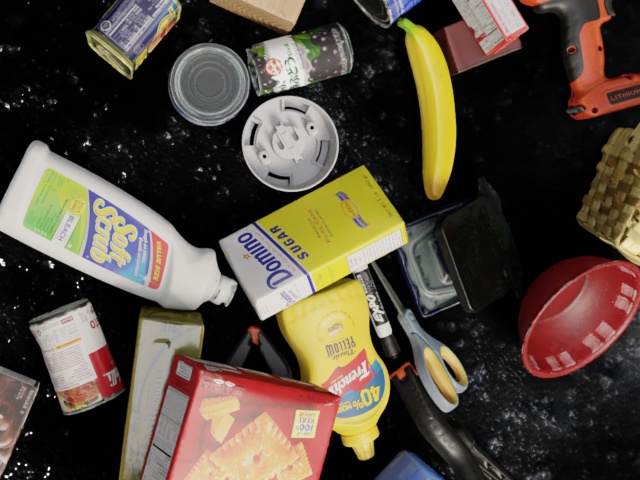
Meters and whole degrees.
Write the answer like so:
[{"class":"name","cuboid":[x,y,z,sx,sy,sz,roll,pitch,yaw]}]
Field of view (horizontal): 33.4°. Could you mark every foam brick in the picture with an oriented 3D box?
[{"class":"foam brick","cuboid":[0.167,-0.214,1.148,0.078,0.053,0.051,-23,97,-8]}]

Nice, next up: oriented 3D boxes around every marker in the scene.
[{"class":"marker","cuboid":[0.060,0.074,1.165,0.020,0.020,0.121,-22,97,-7]}]

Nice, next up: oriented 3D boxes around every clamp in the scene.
[{"class":"clamp","cuboid":[0.151,0.223,1.151,0.036,0.164,0.210,-39,75,12]},{"class":"clamp","cuboid":[-0.058,0.180,1.143,0.120,0.039,0.171,7,92,-11]}]

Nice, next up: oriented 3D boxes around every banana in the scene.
[{"class":"banana","cuboid":[0.116,-0.144,1.141,0.069,0.037,0.198,-27,110,-41]}]

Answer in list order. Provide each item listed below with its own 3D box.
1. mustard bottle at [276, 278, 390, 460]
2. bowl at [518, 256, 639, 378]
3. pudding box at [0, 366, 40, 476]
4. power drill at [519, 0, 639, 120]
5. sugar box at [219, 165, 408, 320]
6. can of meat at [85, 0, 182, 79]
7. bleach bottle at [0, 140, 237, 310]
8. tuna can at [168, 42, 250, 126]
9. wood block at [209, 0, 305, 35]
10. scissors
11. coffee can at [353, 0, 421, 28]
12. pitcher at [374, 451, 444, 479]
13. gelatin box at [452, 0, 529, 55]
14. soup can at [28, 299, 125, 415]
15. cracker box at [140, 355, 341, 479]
[{"class":"mustard bottle","cuboid":[0.023,0.144,1.143,0.096,0.058,0.191,-19,97,-19]},{"class":"bowl","cuboid":[0.270,0.072,1.156,0.162,0.055,0.162,-19,135,-20]},{"class":"pudding box","cuboid":[-0.351,0.182,1.099,0.090,0.039,0.113,24,89,-8]},{"class":"power drill","cuboid":[0.318,-0.236,1.168,0.184,0.057,0.187,-17,93,-3]},{"class":"sugar box","cuboid":[-0.007,0.001,1.116,0.176,0.048,0.093,-27,56,-9]},{"class":"can of meat","cuboid":[-0.185,-0.215,1.070,0.057,0.102,0.084,39,85,-8]},{"class":"bleach bottle","cuboid":[-0.200,-0.003,1.100,0.250,0.068,0.102,26,89,-12]},{"class":"tuna can","cuboid":[-0.116,-0.163,1.116,0.086,0.034,0.086,0,93,-9]},{"class":"wood block","cuboid":[-0.031,-0.327,1.092,0.090,0.090,0.206,23,90,-9]},{"class":"scissors","cuboid":[0.108,0.093,1.167,0.016,0.096,0.202,-34,68,27]},{"class":"coffee can","cuboid":[0.094,-0.304,1.105,0.140,0.103,0.103,-39,98,-5]},{"class":"pitcher","cuboid":[0.057,0.352,1.136,0.145,0.149,0.243,41,83,6]},{"class":"gelatin box","cuboid":[0.168,-0.237,1.081,0.030,0.073,0.089,-32,91,-7]},{"class":"soup can","cuboid":[-0.250,0.119,1.096,0.068,0.068,0.102,-21,96,-7]},{"class":"cracker box","cuboid":[-0.086,0.234,1.043,0.164,0.072,0.214,17,88,-30]}]
